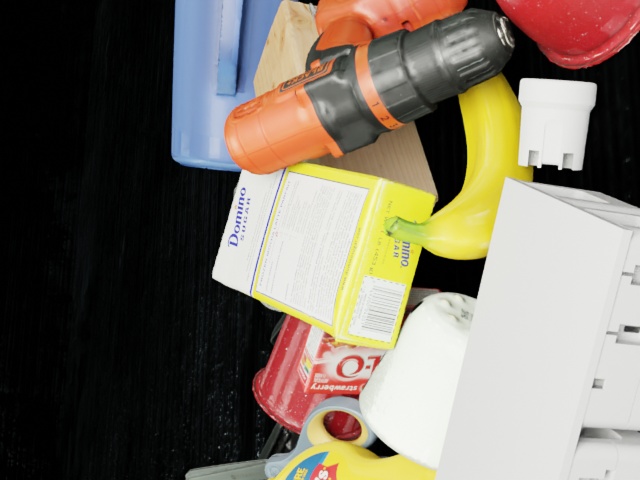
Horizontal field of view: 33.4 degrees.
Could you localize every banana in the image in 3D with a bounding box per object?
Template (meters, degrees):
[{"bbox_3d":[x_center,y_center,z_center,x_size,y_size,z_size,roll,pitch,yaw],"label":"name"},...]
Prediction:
[{"bbox_3d":[0.091,-0.045,0.601,0.037,0.069,0.197,-36,17,36],"label":"banana"}]

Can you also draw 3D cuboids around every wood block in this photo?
[{"bbox_3d":[0.012,-0.081,0.819,0.206,0.090,0.090,-102,27,-42],"label":"wood block"}]

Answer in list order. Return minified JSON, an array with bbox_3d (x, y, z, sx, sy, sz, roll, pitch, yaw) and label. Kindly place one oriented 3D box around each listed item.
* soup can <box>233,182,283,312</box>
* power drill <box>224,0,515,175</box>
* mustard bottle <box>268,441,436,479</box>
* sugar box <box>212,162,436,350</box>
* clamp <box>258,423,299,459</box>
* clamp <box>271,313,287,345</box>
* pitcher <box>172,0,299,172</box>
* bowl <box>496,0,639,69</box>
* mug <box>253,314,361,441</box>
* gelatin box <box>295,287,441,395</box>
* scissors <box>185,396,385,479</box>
[{"bbox_3d":[-0.027,-0.003,0.840,0.069,0.068,0.102,115,150,-41],"label":"soup can"},{"bbox_3d":[0.041,-0.122,0.665,0.185,0.057,0.187,-18,25,27],"label":"power drill"},{"bbox_3d":[0.018,0.176,0.671,0.192,0.058,0.096,-7,64,49],"label":"mustard bottle"},{"bbox_3d":[-0.004,0.001,0.656,0.176,0.048,0.093,20,95,63],"label":"sugar box"},{"bbox_3d":[-0.061,0.263,0.988,0.210,0.036,0.164,139,135,-57],"label":"clamp"},{"bbox_3d":[-0.003,0.046,0.897,0.120,0.039,0.171,38,113,62],"label":"clamp"},{"bbox_3d":[-0.090,-0.194,1.086,0.145,0.148,0.243,11,98,40],"label":"pitcher"},{"bbox_3d":[0.131,-0.176,0.573,0.162,0.055,0.162,-173,90,-71],"label":"bowl"},{"bbox_3d":[0.011,0.084,0.793,0.117,0.093,0.082,-38,-28,-64],"label":"mug"},{"bbox_3d":[0.036,0.067,0.704,0.030,0.089,0.073,-117,38,-53],"label":"gelatin box"},{"bbox_3d":[-0.026,0.147,0.756,0.016,0.202,0.096,-45,-51,-50],"label":"scissors"}]
